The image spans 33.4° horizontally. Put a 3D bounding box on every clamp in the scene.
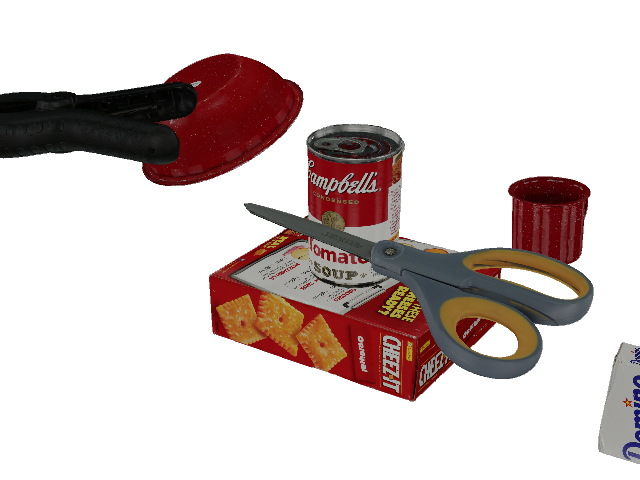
[{"bbox_3d":[-0.162,-0.080,0.703,0.171,0.039,0.120,5,18,7],"label":"clamp"}]

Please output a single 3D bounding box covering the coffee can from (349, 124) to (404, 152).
[{"bbox_3d":[0.046,-0.061,1.330,0.103,0.140,0.103,4,27,-2],"label":"coffee can"}]

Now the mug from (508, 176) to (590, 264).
[{"bbox_3d":[0.274,-0.025,1.252,0.117,0.081,0.093,-23,31,-38],"label":"mug"}]

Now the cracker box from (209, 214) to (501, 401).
[{"bbox_3d":[0.032,0.054,0.968,0.214,0.072,0.163,16,30,30],"label":"cracker box"}]

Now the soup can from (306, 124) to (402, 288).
[{"bbox_3d":[0.024,-0.025,0.773,0.068,0.102,0.068,0,27,0],"label":"soup can"}]

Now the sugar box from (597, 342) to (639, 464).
[{"bbox_3d":[0.323,0.153,0.873,0.176,0.093,0.048,12,24,20],"label":"sugar box"}]

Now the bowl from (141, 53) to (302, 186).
[{"bbox_3d":[-0.099,-0.119,0.952,0.162,0.055,0.162,-20,33,13],"label":"bowl"}]

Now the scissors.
[{"bbox_3d":[0.039,0.023,0.561,0.202,0.016,0.096,9,41,15],"label":"scissors"}]
